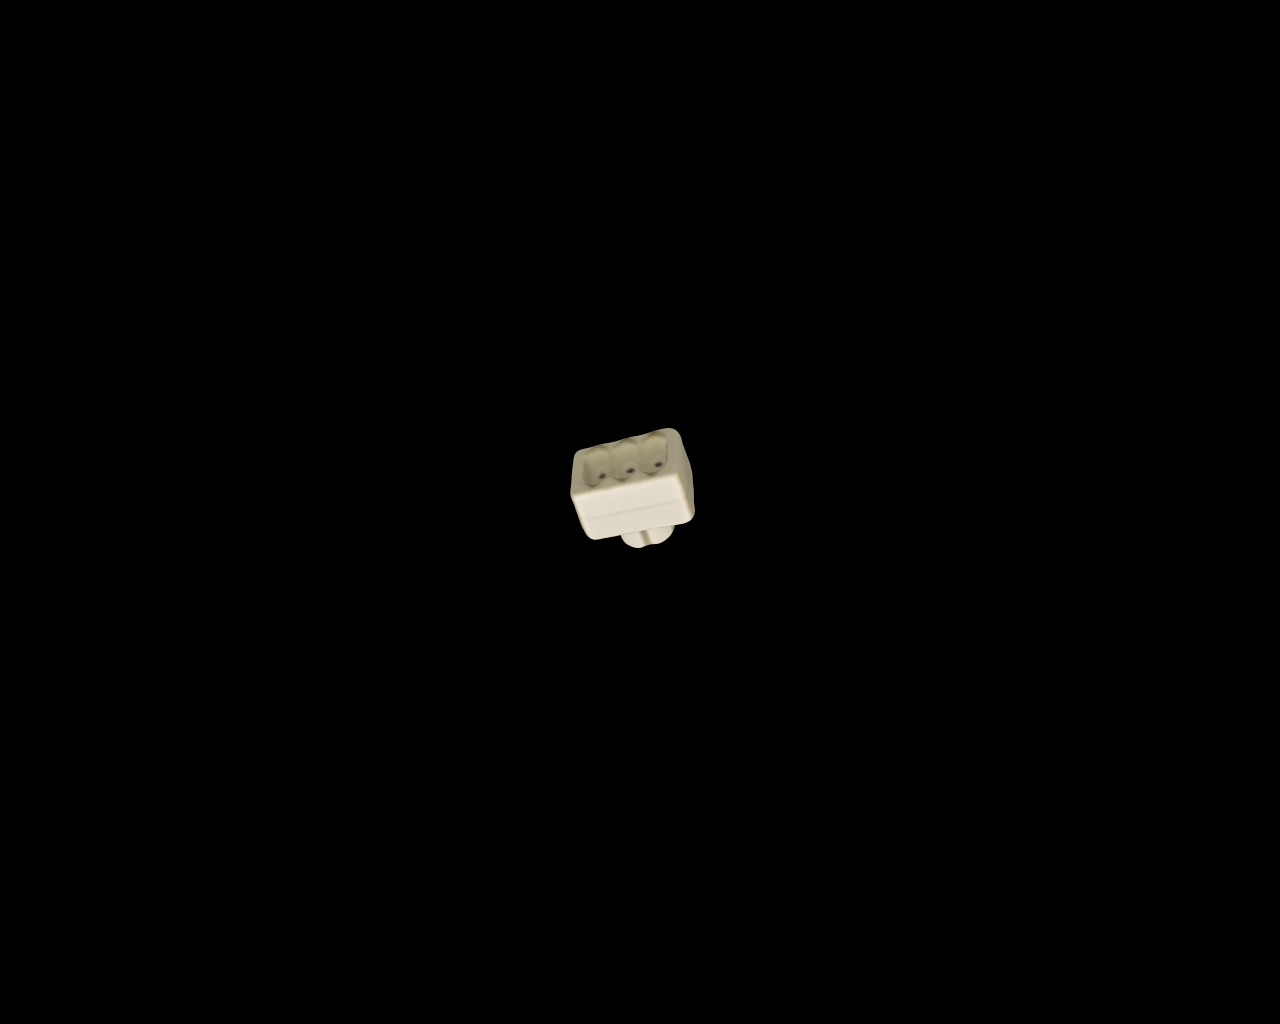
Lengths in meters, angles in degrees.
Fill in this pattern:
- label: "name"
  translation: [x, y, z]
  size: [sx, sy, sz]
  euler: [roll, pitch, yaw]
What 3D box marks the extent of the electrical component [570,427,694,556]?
- label: "electrical component"
  translation: [0.001, -0.003, 0.650]
  size: [0.066, 0.076, 0.047]
  euler: [-12, 40, 10]
